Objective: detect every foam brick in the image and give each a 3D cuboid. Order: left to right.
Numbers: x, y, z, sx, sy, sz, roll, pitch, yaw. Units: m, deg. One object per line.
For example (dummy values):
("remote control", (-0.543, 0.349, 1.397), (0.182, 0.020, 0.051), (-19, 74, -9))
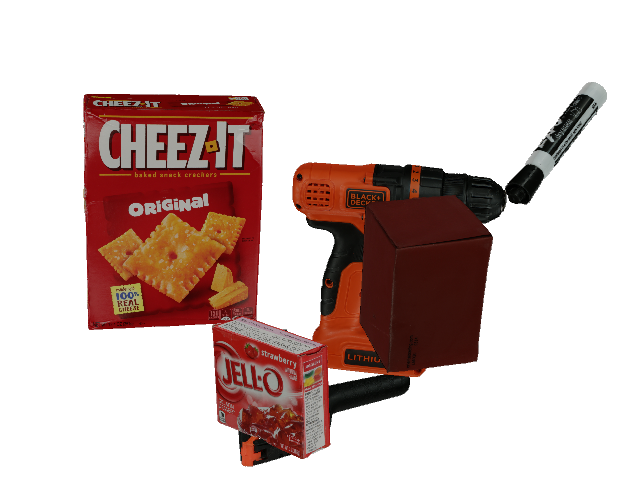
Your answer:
("foam brick", (0.053, 0.022, 0.558), (0.053, 0.078, 0.051), (-5, 31, -14))

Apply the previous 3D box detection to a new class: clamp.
("clamp", (-0.011, 0.165, 1.088), (0.165, 0.036, 0.209), (12, 29, 19))

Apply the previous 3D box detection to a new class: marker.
("marker", (0.162, -0.067, 0.736), (0.020, 0.020, 0.121), (0, 41, 50))

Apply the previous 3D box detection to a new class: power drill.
("power drill", (0.064, 0.024, 0.942), (0.184, 0.188, 0.057), (5, 17, 8))

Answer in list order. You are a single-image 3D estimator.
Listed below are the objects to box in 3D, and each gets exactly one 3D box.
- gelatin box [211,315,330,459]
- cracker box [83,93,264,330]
("gelatin box", (-0.035, 0.097, 0.716), (0.089, 0.073, 0.030), (14, 22, 42))
("cracker box", (-0.139, -0.026, 1.005), (0.164, 0.214, 0.072), (-1, 20, -12))
